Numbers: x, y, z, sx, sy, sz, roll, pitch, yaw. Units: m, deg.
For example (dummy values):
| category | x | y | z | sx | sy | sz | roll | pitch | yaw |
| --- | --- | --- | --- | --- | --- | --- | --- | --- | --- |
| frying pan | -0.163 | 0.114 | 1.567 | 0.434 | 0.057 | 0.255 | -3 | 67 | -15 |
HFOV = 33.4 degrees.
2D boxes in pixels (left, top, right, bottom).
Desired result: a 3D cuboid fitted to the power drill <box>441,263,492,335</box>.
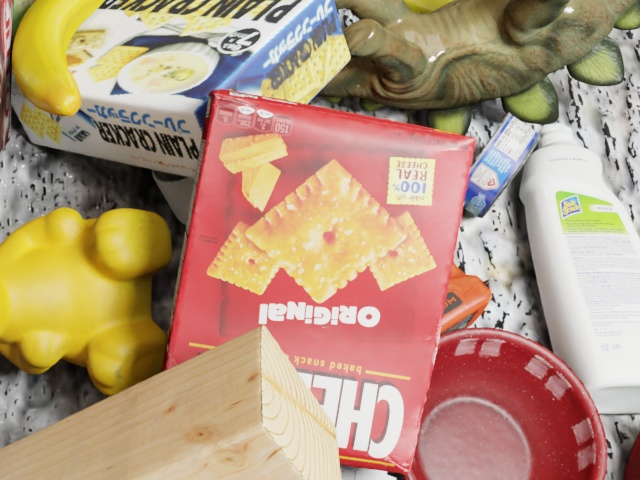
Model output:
| category | x | y | z | sx | sy | sz | roll | pitch | yaw |
| --- | --- | --- | --- | --- | --- | --- | --- | --- | --- |
| power drill | 0.027 | 0.009 | 0.821 | 0.184 | 0.057 | 0.188 | -28 | 72 | -19 |

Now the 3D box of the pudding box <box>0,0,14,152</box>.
| category | x | y | z | sx | sy | sz | roll | pitch | yaw |
| --- | --- | --- | --- | --- | --- | --- | --- | --- | --- |
| pudding box | -0.237 | -0.116 | 0.741 | 0.039 | 0.113 | 0.090 | 6 | 16 | -9 |

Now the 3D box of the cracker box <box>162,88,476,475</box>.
| category | x | y | z | sx | sy | sz | roll | pitch | yaw |
| --- | --- | --- | --- | --- | --- | --- | --- | --- | --- |
| cracker box | -0.006 | 0.025 | 0.664 | 0.164 | 0.072 | 0.214 | 10 | 94 | -8 |

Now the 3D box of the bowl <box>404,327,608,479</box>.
| category | x | y | z | sx | sy | sz | roll | pitch | yaw |
| --- | --- | --- | --- | --- | --- | --- | --- | --- | --- |
| bowl | 0.121 | 0.146 | 0.769 | 0.162 | 0.055 | 0.162 | 6 | 60 | -11 |

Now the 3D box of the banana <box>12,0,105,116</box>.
| category | x | y | z | sx | sy | sz | roll | pitch | yaw |
| --- | --- | --- | --- | --- | --- | --- | --- | --- | --- |
| banana | -0.188 | -0.144 | 0.766 | 0.070 | 0.037 | 0.197 | -16 | 38 | 16 |

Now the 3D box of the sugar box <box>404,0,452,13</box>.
| category | x | y | z | sx | sy | sz | roll | pitch | yaw |
| --- | --- | --- | --- | --- | --- | --- | --- | --- | --- |
| sugar box | 0.105 | -0.231 | 0.987 | 0.176 | 0.048 | 0.093 | 24 | 57 | -2 |

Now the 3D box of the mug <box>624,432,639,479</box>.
| category | x | y | z | sx | sy | sz | roll | pitch | yaw |
| --- | --- | --- | --- | --- | --- | --- | --- | --- | --- |
| mug | 0.278 | 0.166 | 0.788 | 0.081 | 0.093 | 0.117 | 23 | 27 | 5 |

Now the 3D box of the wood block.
| category | x | y | z | sx | sy | sz | roll | pitch | yaw |
| --- | --- | --- | --- | --- | --- | --- | --- | --- | --- |
| wood block | -0.100 | 0.143 | 0.593 | 0.206 | 0.090 | 0.090 | -26 | 28 | 12 |

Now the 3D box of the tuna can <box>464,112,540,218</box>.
| category | x | y | z | sx | sy | sz | roll | pitch | yaw |
| --- | --- | --- | --- | --- | --- | --- | --- | --- | --- |
| tuna can | 0.143 | -0.060 | 0.876 | 0.034 | 0.086 | 0.086 | 35 | 58 | 4 |

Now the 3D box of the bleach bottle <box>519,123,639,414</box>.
| category | x | y | z | sx | sy | sz | roll | pitch | yaw |
| --- | --- | --- | --- | --- | --- | --- | --- | --- | --- |
| bleach bottle | 0.224 | 0.014 | 0.870 | 0.102 | 0.068 | 0.251 | 3 | 58 | -15 |
